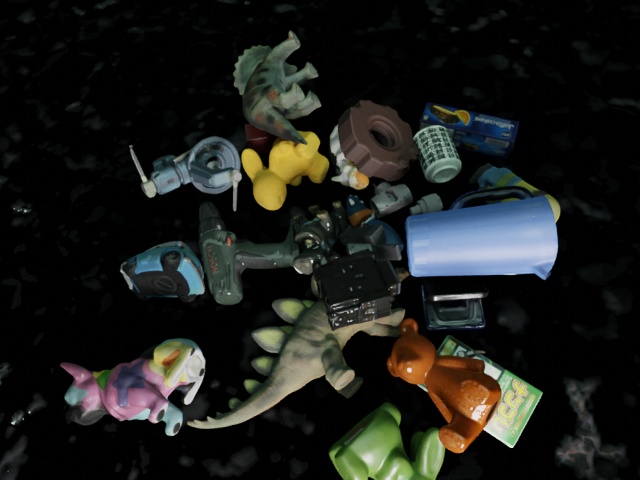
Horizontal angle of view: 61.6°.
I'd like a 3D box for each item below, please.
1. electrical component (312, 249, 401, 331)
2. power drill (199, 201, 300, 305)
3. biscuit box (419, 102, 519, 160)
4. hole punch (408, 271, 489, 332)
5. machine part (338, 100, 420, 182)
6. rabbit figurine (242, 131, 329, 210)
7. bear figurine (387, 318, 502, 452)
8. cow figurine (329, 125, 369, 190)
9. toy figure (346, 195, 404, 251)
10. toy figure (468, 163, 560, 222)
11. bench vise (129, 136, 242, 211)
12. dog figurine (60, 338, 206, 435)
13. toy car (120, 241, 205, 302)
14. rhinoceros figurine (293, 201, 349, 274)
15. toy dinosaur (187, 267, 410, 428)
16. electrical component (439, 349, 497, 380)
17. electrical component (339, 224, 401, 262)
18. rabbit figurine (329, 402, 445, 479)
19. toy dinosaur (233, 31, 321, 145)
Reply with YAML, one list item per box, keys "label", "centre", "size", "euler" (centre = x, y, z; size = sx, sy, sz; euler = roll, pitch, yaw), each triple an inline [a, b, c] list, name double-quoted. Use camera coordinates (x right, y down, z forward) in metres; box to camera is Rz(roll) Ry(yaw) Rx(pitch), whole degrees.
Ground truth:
- label: "electrical component"
  centre: [0.065, 0.079, 0.910]
  size: [0.134, 0.058, 0.115]
  euler: [-16, 50, -8]
- label: "power drill"
  centre: [-0.137, 0.005, 1.058]
  size: [0.207, 0.086, 0.232]
  euler: [-7, 61, -2]
- label: "biscuit box"
  centre: [0.319, -0.237, 1.161]
  size: [0.203, 0.059, 0.063]
  euler: [17, 63, 15]
- label: "hole punch"
  centre: [0.238, 0.101, 0.969]
  size: [0.142, 0.092, 0.116]
  euler: [-6, 29, 6]
- label: "machine part"
  centre: [0.120, -0.205, 1.100]
  size: [0.179, 0.056, 0.179]
  euler: [15, 56, -24]
- label: "rabbit figurine"
  centre: [-0.087, -0.145, 1.118]
  size: [0.163, 0.121, 0.173]
  euler: [21, 71, 21]
- label: "bear figurine"
  centre: [0.177, 0.213, 0.838]
  size: [0.196, 0.132, 0.120]
  euler: [31, 107, 30]
- label: "cow figurine"
  centre: [0.055, -0.169, 1.138]
  size: [0.068, 0.098, 0.167]
  euler: [17, 57, -32]
- label: "toy figure"
  centre: [0.099, -0.027, 1.060]
  size: [0.058, 0.064, 0.155]
  euler: [-41, 65, -4]
- label: "toy figure"
  centre: [0.379, -0.083, 1.048]
  size: [0.082, 0.089, 0.180]
  euler: [-40, 66, -7]
- label: "bench vise"
  centre: [-0.247, -0.141, 1.103]
  size: [0.223, 0.128, 0.241]
  euler: [-18, 25, -32]
- label: "dog figurine"
  centre: [-0.331, 0.238, 0.929]
  size: [0.219, 0.108, 0.191]
  euler: [14, 63, 17]
- label: "toy car"
  centre: [-0.294, 0.054, 1.042]
  size: [0.162, 0.109, 0.103]
  euler: [-6, 36, 16]
- label: "rhinoceros figurine"
  centre: [-0.002, -0.003, 1.010]
  size: [0.073, 0.112, 0.190]
  euler: [-7, 21, 24]
- label: "toy dinosaur"
  centre: [-0.008, 0.183, 0.932]
  size: [0.199, 0.104, 0.471]
  euler: [33, 59, 30]
- label: "electrical component"
  centre: [0.246, 0.228, 0.889]
  size: [0.078, 0.045, 0.102]
  euler: [-15, 61, -2]
- label: "electrical component"
  centre: [0.100, 0.012, 0.992]
  size: [0.119, 0.074, 0.048]
  euler: [-4, 26, 37]
- label: "rabbit figurine"
  centre: [0.119, 0.351, 0.830]
  size: [0.159, 0.121, 0.170]
  euler: [-37, 81, -23]
- label: "toy dinosaur"
  centre: [-0.106, -0.309, 1.157]
  size: [0.192, 0.131, 0.405]
  euler: [-25, 41, 25]
